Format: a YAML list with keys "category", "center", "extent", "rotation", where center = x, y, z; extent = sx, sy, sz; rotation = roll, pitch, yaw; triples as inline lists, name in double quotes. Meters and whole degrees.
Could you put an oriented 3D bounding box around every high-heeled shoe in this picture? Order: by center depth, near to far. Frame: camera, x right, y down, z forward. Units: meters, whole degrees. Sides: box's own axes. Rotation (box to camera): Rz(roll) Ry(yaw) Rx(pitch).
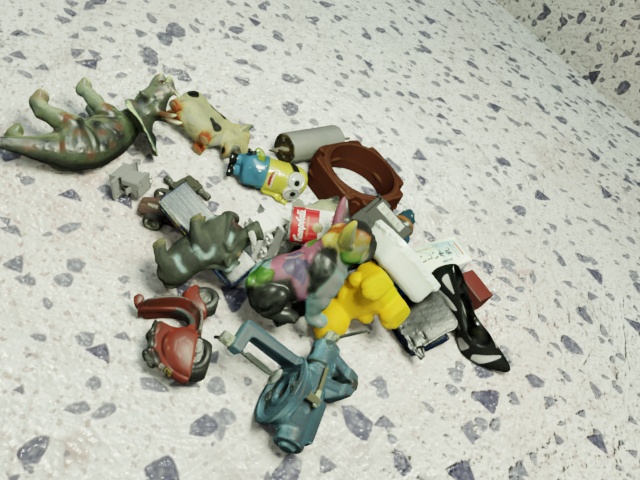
- category: "high-heeled shoe"
  center: [0.319, 0.155, 1.096]
  extent: [0.249, 0.145, 0.086]
  rotation: [39, 45, 10]

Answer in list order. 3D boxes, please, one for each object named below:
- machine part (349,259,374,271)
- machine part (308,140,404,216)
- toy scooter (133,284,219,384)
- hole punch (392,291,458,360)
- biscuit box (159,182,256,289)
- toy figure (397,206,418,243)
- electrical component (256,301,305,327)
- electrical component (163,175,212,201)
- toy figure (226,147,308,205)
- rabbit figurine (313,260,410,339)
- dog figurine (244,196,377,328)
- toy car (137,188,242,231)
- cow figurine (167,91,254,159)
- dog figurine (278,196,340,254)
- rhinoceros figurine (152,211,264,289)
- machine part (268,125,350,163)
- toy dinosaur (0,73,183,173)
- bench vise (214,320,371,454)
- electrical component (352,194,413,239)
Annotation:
- category: "machine part"
  center: [0.075, 0.044, 1.087]
  extent: [0.139, 0.084, 0.039]
  rotation: [-16, 56, -12]
- category: "machine part"
  center: [0.085, -0.140, 1.277]
  extent: [0.201, 0.087, 0.201]
  rotation: [-18, 60, -38]
- category: "toy scooter"
  center: [-0.237, 0.140, 0.857]
  extent: [0.135, 0.075, 0.184]
  rotation: [14, 43, -17]
- category: "hole punch"
  center: [0.199, 0.166, 1.078]
  extent: [0.116, 0.092, 0.142]
  rotation: [-25, 66, -10]
- category: "biscuit box"
  center: [-0.203, -0.006, 0.970]
  extent: [0.063, 0.059, 0.202]
  rotation: [-40, 92, -18]
- category: "toy figure"
  center: [0.185, -0.024, 1.247]
  extent: [0.058, 0.064, 0.154]
  rotation: [1, 32, 23]
- category: "electrical component"
  center: [-0.075, 0.117, 0.984]
  extent: [0.119, 0.047, 0.075]
  rotation: [-17, 61, -38]
- category: "electrical component"
  center: [-0.271, -0.105, 1.095]
  extent: [0.094, 0.021, 0.063]
  rotation: [38, 44, 8]
- category: "toy figure"
  center: [-0.113, -0.148, 1.177]
  extent: [0.180, 0.082, 0.089]
  rotation: [17, 48, -13]
- category: "rabbit figurine"
  center: [0.051, 0.114, 0.996]
  extent: [0.121, 0.173, 0.163]
  rotation: [50, -2, -40]
- category: "dog figurine"
  center: [-0.011, 0.031, 0.900]
  extent: [0.191, 0.219, 0.109]
  rotation: [13, 31, -20]
- category: "toy car"
  center: [-0.245, -0.041, 1.032]
  extent: [0.202, 0.053, 0.089]
  rotation: [21, 48, -13]
- category: "cow figurine"
  center: [-0.236, -0.249, 1.194]
  extent: [0.195, 0.085, 0.127]
  rotation: [45, 55, -5]
- category: "dog figurine"
  center: [0.000, -0.006, 1.113]
  extent: [0.190, 0.121, 0.172]
  rotation: [-4, 87, -53]
- category: "rhinoceros figurine"
  center: [-0.187, 0.012, 0.901]
  extent: [0.190, 0.073, 0.112]
  rotation: [-28, 88, -14]
- category: "machine part"
  center: [-0.024, -0.233, 1.307]
  extent: [0.243, 0.079, 0.079]
  rotation: [-19, 63, -38]
- category: "toy dinosaur"
  center: [-0.444, -0.197, 1.023]
  extent: [0.192, 0.131, 0.405]
  rotation: [39, 50, 9]
- category: "bench vise"
  center: [-0.052, 0.202, 0.857]
  extent: [0.240, 0.129, 0.223]
  rotation: [40, 58, -15]
- category: "electrical component"
  center: [0.113, -0.015, 1.151]
  extent: [0.115, 0.134, 0.058]
  rotation: [50, 1, 5]
